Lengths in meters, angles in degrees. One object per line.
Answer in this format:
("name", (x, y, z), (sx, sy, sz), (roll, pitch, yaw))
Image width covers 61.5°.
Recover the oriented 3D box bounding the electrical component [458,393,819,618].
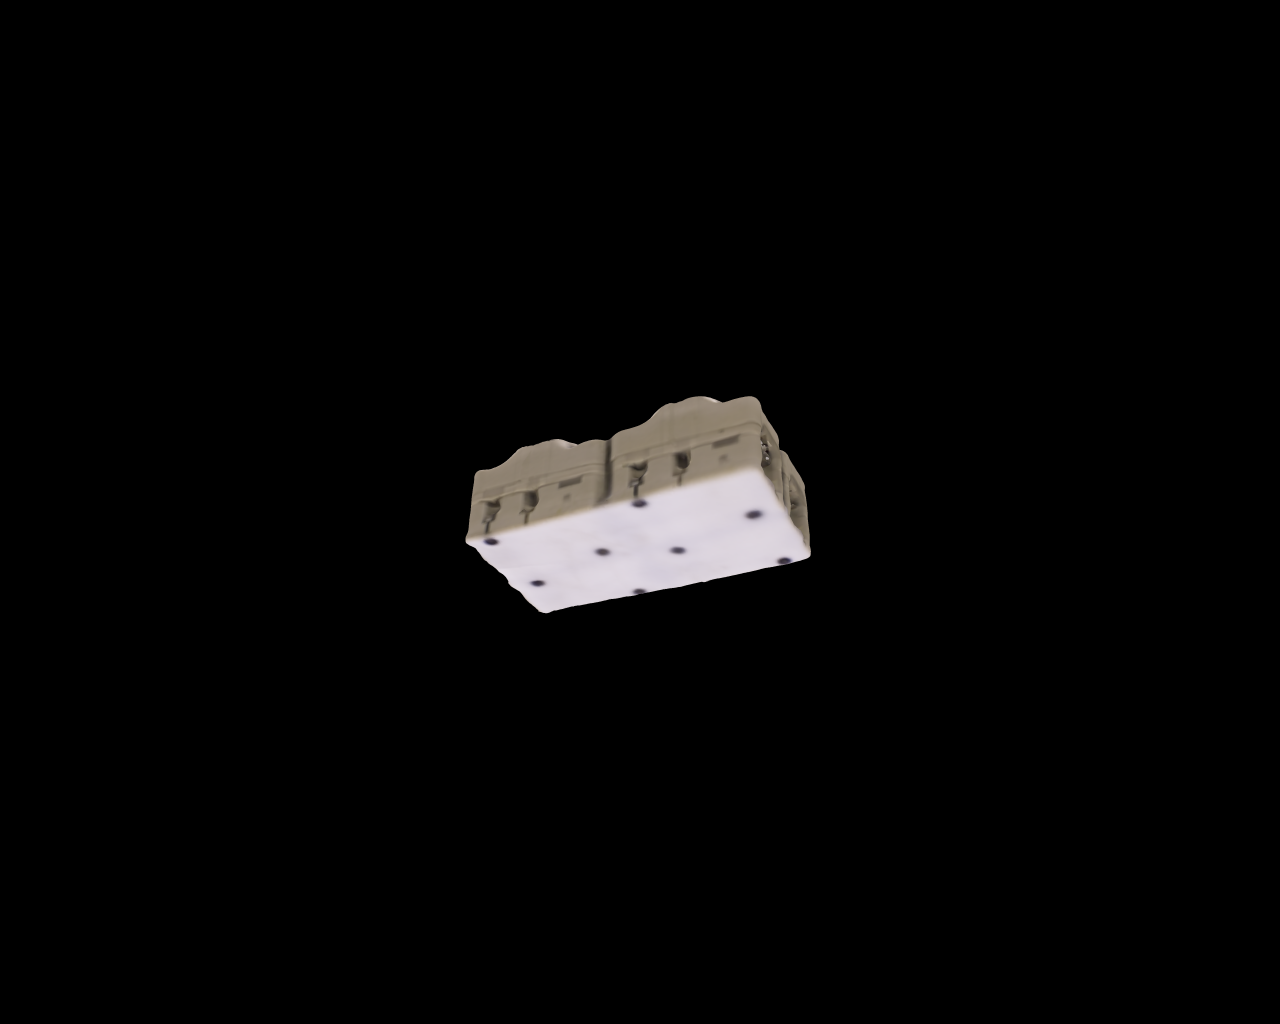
("electrical component", (0.001, -0.003, 0.650), (0.186, 0.060, 0.105), (-14, -36, 20))
